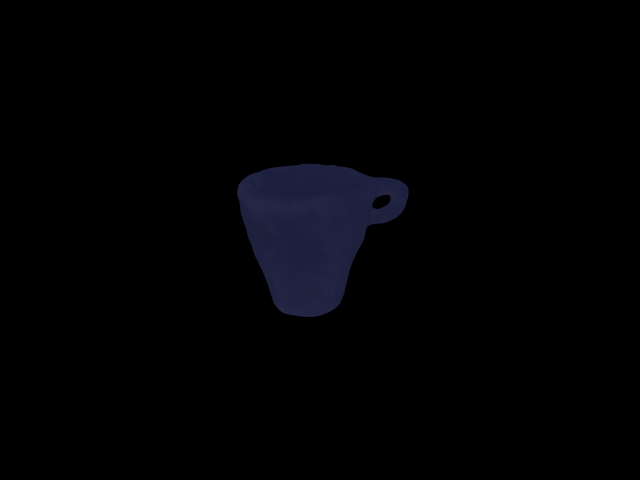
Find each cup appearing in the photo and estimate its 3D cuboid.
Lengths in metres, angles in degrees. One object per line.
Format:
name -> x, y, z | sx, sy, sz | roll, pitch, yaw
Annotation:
cup -> 0.004, 0.001, 0.400 | 0.118, 0.095, 0.091 | -6, 24, -14
